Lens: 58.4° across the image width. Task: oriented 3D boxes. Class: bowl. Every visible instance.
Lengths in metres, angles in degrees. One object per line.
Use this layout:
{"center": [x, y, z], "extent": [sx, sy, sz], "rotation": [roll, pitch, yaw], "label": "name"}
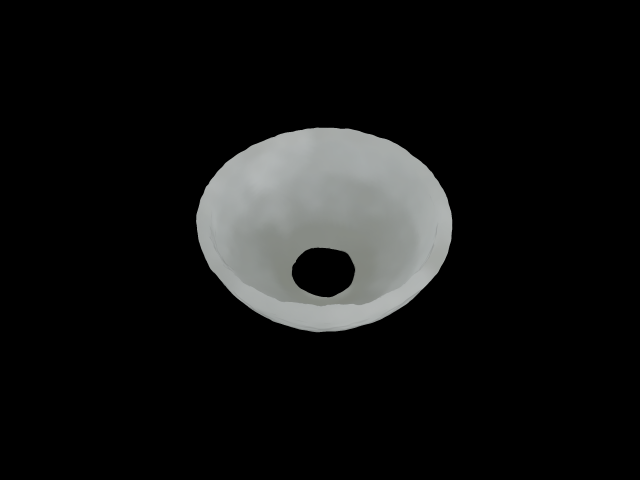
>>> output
{"center": [0.004, 0.001, 0.400], "extent": [0.167, 0.075, 0.167], "rotation": [0, 51, 0], "label": "bowl"}
